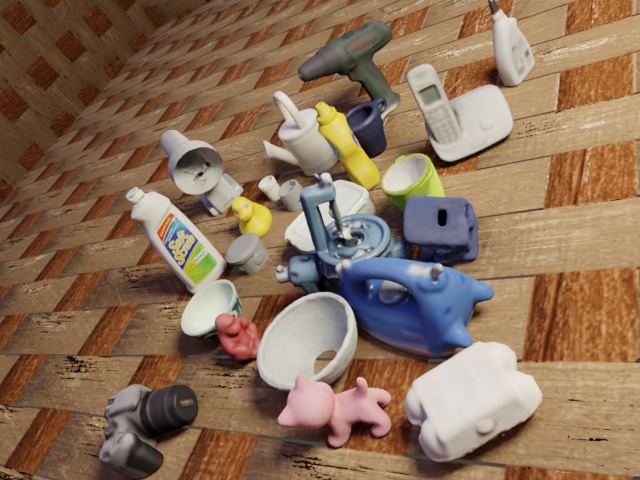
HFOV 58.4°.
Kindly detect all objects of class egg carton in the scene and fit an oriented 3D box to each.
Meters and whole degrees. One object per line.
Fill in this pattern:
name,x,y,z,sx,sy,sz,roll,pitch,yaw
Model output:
egg carton,0.175,0.189,0.669,0.150,0.070,0.107,-34,35,6

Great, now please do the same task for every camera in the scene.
camera,-0.277,0.291,0.927,0.136,0.101,0.143,-22,37,21

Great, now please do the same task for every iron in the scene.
iron,0.100,0.071,0.809,0.257,0.142,0.119,3,52,44

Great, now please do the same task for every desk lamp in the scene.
desk lamp,-0.285,-0.160,1.355,0.118,0.214,0.202,-42,35,-6

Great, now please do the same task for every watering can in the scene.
watering can,-0.046,-0.235,1.245,0.100,0.195,0.173,13,59,48

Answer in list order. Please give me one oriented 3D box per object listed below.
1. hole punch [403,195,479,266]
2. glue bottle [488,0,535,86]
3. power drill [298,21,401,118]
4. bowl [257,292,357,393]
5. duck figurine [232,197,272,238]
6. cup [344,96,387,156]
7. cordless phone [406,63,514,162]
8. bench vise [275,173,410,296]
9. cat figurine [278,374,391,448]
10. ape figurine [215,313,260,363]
hole punch,0.187,-0.023,0.884,0.101,0.091,0.108,-17,40,27
glue bottle,0.350,-0.380,1.077,0.078,0.174,0.037,-50,36,-16
power drill,0.084,-0.359,1.260,0.230,0.209,0.075,-44,35,-9
bowl,-0.007,0.165,0.856,0.167,0.075,0.167,-24,37,20
duck figurine,-0.156,-0.059,1.236,0.077,0.086,0.104,-32,35,9
cup,0.108,-0.232,1.192,0.118,0.095,0.091,-45,35,-10
cordless phone,0.242,-0.240,1.002,0.147,0.186,0.094,-25,36,17
bench vise,0.012,0.009,0.889,0.207,0.220,0.121,-36,35,3
cat figurine,0.014,0.212,0.743,0.127,0.118,0.067,-24,37,19
ape figurine,-0.143,0.159,0.967,0.076,0.092,0.078,-10,43,34
